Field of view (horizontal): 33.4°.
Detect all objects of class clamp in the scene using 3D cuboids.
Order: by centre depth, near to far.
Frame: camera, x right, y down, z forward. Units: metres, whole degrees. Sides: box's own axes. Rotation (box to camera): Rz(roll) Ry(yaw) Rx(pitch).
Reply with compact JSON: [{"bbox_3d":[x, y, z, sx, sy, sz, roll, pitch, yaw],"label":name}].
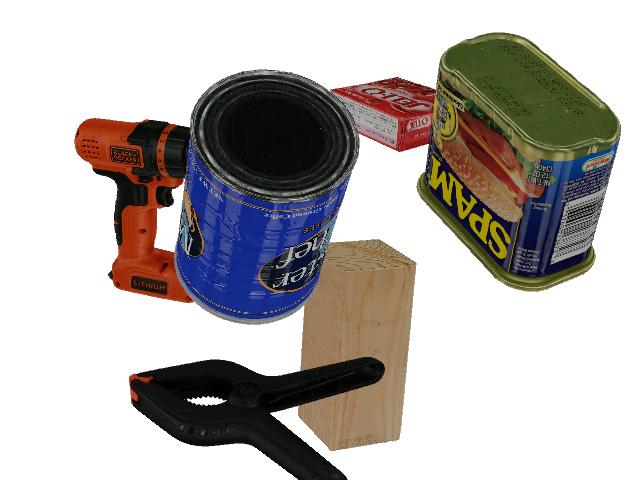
[{"bbox_3d":[-0.052,0.132,0.877,0.210,0.036,0.164,11,30,17],"label":"clamp"}]

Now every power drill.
[{"bbox_3d":[-0.155,-0.031,1.086,0.185,0.188,0.057,10,30,21],"label":"power drill"}]

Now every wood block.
[{"bbox_3d":[0.038,0.112,1.165,0.090,0.206,0.091,-5,19,-24],"label":"wood block"}]

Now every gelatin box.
[{"bbox_3d":[0.062,-0.103,0.852,0.073,0.030,0.089,-16,30,-34],"label":"gelatin box"}]

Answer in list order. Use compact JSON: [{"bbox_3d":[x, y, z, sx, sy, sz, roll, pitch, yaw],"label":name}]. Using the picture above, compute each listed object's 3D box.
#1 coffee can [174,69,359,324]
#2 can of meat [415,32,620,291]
[{"bbox_3d":[-0.038,-0.025,0.688,0.102,0.103,0.140,0,-35,-12],"label":"coffee can"},{"bbox_3d":[0.095,-0.040,0.520,0.057,0.084,0.102,-19,47,-22],"label":"can of meat"}]
